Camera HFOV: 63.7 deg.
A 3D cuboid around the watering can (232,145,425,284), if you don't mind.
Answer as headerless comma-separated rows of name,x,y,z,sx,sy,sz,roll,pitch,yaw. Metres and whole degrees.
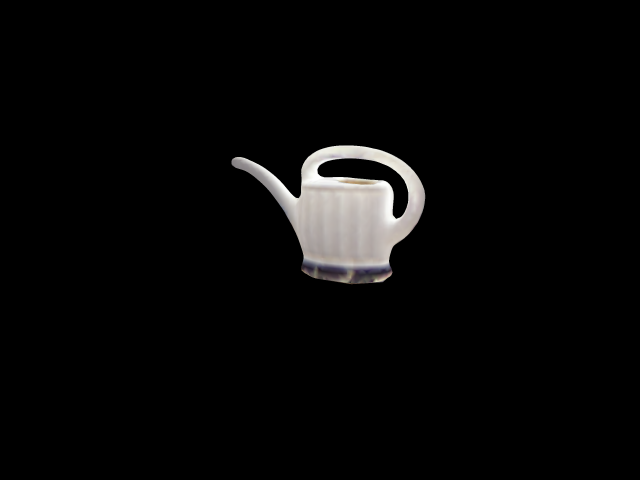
watering can,0.003,-0.043,0.850,0.348,0.223,0.104,5,9,28
